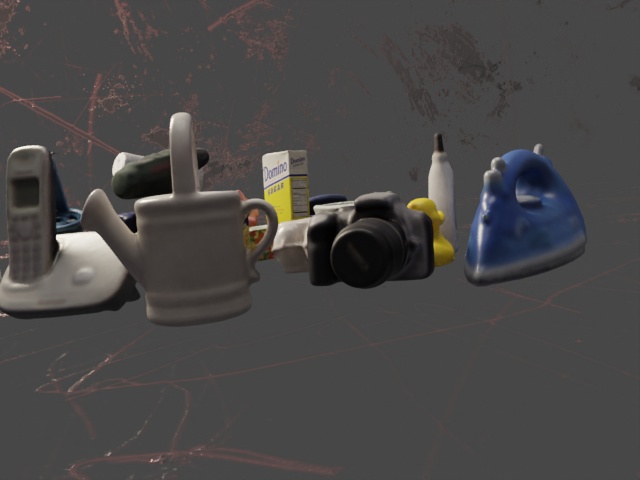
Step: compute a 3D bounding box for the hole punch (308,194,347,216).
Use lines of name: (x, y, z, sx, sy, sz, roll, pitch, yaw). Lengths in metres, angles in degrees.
hole punch: (0.001, -0.056, 1.288, 0.109, 0.091, 0.101, -7, 6, -20)

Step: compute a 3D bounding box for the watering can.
watering can: (-0.131, -0.022, 0.544, 0.173, 0.194, 0.100, -8, 7, -28)

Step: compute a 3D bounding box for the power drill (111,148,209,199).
power drill: (-0.280, -0.068, 1.072, 0.075, 0.208, 0.230, -2, 7, 29)

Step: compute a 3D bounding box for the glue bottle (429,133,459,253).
glue bottle: (0.178, -0.069, 0.835, 0.037, 0.173, 0.078, -4, 6, 16)

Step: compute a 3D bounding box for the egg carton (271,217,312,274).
egg carton: (0.007, 0.003, 0.796, 0.107, 0.069, 0.151, -2, 7, 31)

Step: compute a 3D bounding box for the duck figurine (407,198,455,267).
duck figurine: (0.127, -0.010, 0.728, 0.077, 0.086, 0.105, 1, 8, 45)

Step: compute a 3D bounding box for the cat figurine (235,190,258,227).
cat figurine: (-0.157, -0.029, 1.021, 0.128, 0.118, 0.067, -10, 8, -42)

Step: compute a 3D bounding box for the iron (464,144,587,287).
iron: (0.226, -0.040, 0.659, 0.118, 0.141, 0.259, -1, 7, 35)

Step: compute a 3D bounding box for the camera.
camera: (0.044, 0.001, 0.625, 0.142, 0.101, 0.137, -3, 6, 20)

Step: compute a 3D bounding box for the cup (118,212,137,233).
cup: (-0.356, -0.004, 1.075, 0.092, 0.095, 0.117, -7, 6, -20)

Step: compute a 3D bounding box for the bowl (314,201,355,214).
bowl: (0.073, -0.039, 1.129, 0.167, 0.075, 0.167, -5, 6, 1)

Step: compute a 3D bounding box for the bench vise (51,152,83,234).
bench vise: (-0.507, -0.053, 1.070, 0.122, 0.220, 0.206, -9, 7, -30)

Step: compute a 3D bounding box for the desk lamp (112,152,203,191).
desk lamp: (-0.345, -0.077, 1.200, 0.204, 0.213, 0.117, -11, 8, -44)

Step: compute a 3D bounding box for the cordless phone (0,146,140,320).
cordless phone: (-0.271, -0.012, 0.612, 0.147, 0.185, 0.094, -4, 6, 8)
